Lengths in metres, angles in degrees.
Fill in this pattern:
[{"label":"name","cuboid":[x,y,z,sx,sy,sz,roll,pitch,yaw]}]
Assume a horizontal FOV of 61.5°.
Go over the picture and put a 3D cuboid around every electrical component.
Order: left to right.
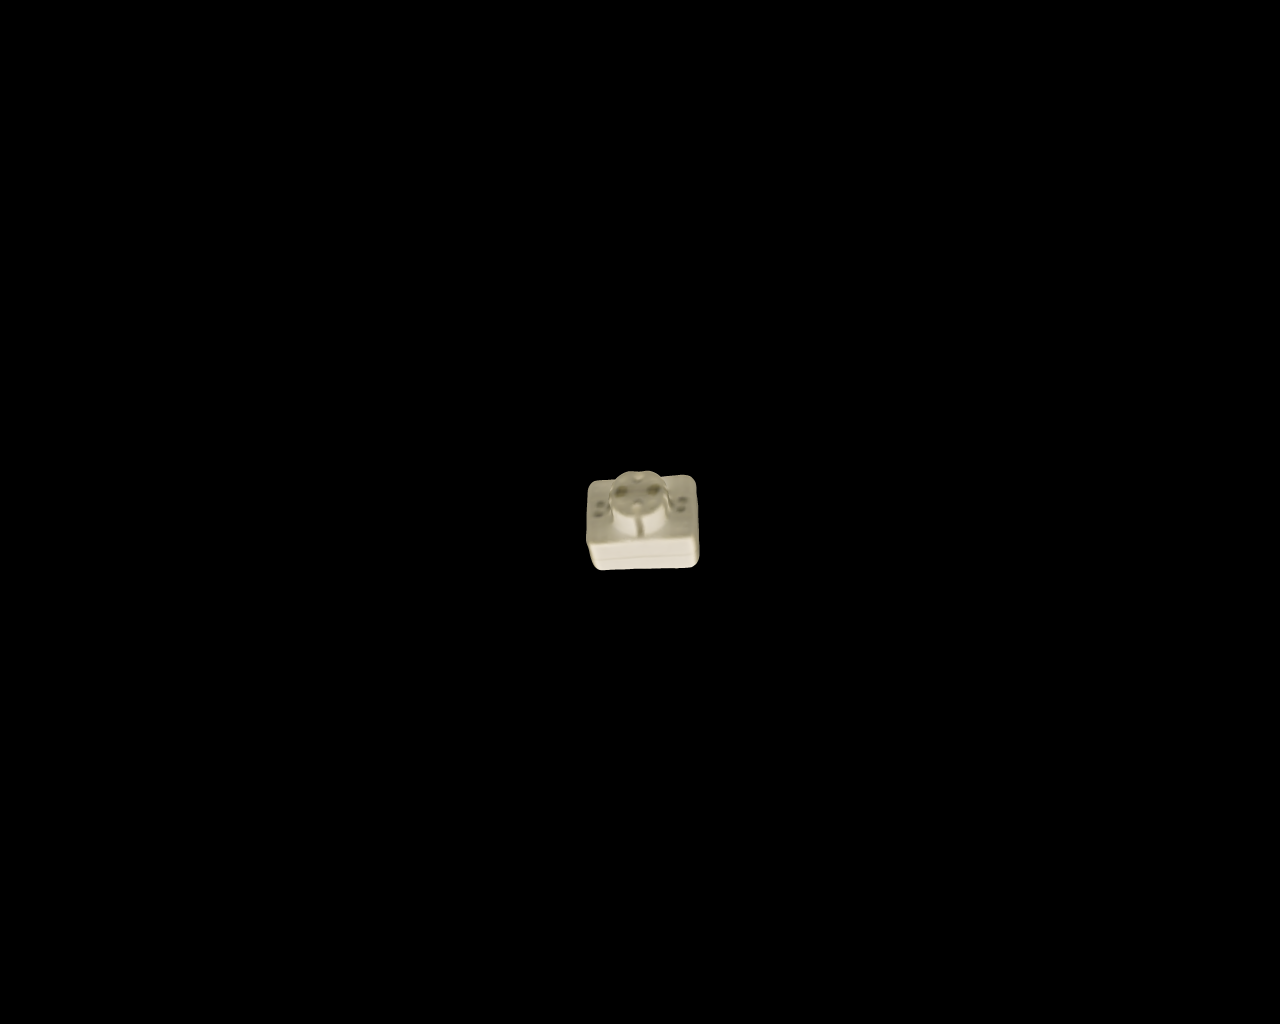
[{"label":"electrical component","cuboid":[0.001,-0.003,0.650,0.066,0.047,0.076,-3,-32,5]}]
